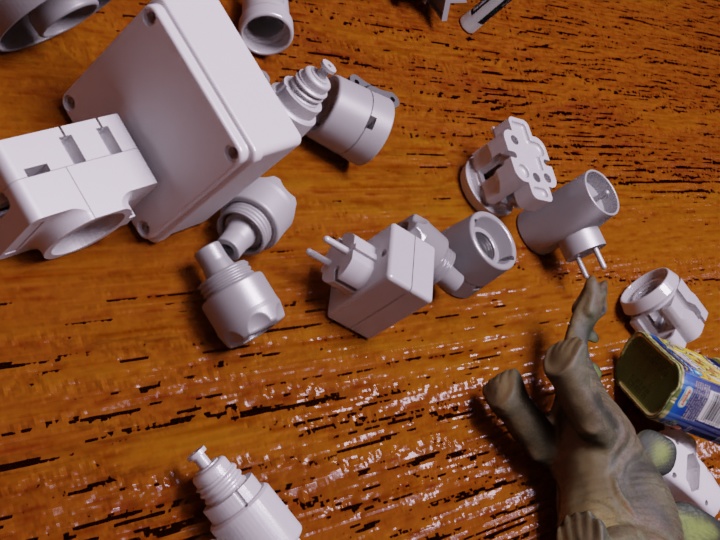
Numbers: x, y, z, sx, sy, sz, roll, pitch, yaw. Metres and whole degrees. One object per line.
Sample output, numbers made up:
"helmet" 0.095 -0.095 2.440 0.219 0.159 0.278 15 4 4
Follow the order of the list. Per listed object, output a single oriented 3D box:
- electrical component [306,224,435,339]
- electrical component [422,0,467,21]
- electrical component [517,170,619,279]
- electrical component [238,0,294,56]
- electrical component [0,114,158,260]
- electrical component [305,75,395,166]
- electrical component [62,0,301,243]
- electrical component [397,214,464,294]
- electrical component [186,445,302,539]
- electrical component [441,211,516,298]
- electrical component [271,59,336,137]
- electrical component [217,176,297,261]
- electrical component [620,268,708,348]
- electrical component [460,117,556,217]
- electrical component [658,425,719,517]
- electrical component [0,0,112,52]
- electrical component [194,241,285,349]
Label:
"electrical component" 0.000 0.000 0.719 0.077 0.066 0.047 30 47 -28
"electrical component" 0.063 -0.266 0.951 0.064 0.081 0.042 -6 42 -17
"electrical component" 0.183 -0.032 0.912 0.043 0.077 0.079 -9 71 -47
"electrical component" -0.070 -0.189 0.796 0.040 0.040 0.046 24 43 -32
"electrical component" -0.165 -0.044 0.599 0.089 0.050 0.055 -26 84 -49
"electrical component" -0.009 -0.111 0.794 0.047 0.055 0.055 24 50 -28
"electrical component" -0.108 -0.090 0.641 0.056 0.109 0.108 -27 85 -52
"electrical component" 0.049 -0.008 0.791 0.062 0.043 0.043 40 43 -20
"electrical component" -0.066 0.130 0.590 0.078 0.040 0.040 52 40 -5
"electrical component" 0.087 -0.013 0.827 0.055 0.047 0.055 24 50 -32
"electrical component" -0.046 -0.115 0.746 0.040 0.078 0.040 35 30 -23
"electrical component" -0.071 -0.030 0.688 0.043 0.043 0.062 46 43 -12
"electrical component" 0.273 0.035 0.971 0.057 0.058 0.078 51 41 -10
"electrical component" 0.121 -0.079 0.897 0.058 0.057 0.078 7 60 -42
"electrical component" 0.257 0.158 0.885 0.077 0.043 0.079 40 43 -18
"electrical component" -0.188 -0.173 0.629 0.064 0.099 0.099 59 40 -6
"electrical component" -0.078 0.013 0.653 0.043 0.043 0.062 -27 83 -49
